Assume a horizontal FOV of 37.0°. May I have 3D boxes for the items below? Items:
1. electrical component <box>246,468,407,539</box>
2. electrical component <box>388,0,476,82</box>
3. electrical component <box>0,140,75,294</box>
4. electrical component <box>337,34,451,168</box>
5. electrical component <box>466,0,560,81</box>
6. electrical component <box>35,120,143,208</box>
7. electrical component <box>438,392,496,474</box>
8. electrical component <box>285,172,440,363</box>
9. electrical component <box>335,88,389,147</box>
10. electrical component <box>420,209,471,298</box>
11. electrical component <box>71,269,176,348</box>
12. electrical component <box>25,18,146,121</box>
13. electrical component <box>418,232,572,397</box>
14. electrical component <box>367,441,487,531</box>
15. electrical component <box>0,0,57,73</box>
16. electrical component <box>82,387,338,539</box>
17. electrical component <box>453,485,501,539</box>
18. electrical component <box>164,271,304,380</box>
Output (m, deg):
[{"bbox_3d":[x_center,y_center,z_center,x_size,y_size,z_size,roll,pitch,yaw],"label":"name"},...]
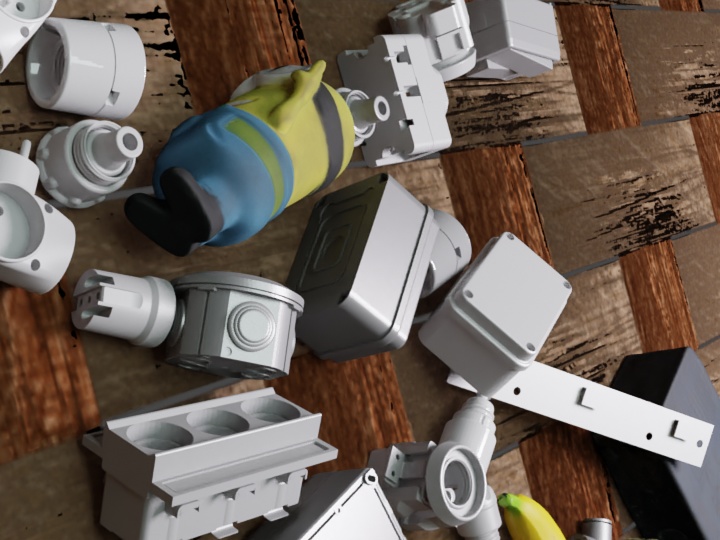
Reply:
[{"bbox_3d":[-0.019,0.168,0.670,0.096,0.061,0.061,-38,107,-46],"label":"electrical component"},{"bbox_3d":[0.059,-0.183,0.853,0.058,0.078,0.057,-24,114,-10],"label":"electrical component"},{"bbox_3d":[-0.188,-0.037,0.556,0.077,0.044,0.079,27,60,-40],"label":"electrical component"},{"bbox_3d":[0.029,-0.129,0.816,0.056,0.050,0.089,-16,90,-48],"label":"electrical component"},{"bbox_3d":[0.130,-0.200,0.940,0.096,0.062,0.061,1,78,-48],"label":"electrical component"},{"bbox_3d":[-0.146,-0.063,0.597,0.048,0.062,0.048,16,68,-44],"label":"electrical component"},{"bbox_3d":[0.083,0.124,0.811,0.040,0.040,0.078,48,48,-28],"label":"electrical component"},{"bbox_3d":[0.000,0.000,0.728,0.057,0.078,0.113,39,53,-30],"label":"electrical component"},{"bbox_3d":[-0.009,-0.108,0.759,0.043,0.062,0.043,13,73,-50],"label":"electrical component"},{"bbox_3d":[0.047,-0.011,0.801,0.047,0.055,0.055,-38,108,-43],"label":"electrical component"},{"bbox_3d":[-0.133,0.021,0.605,0.046,0.040,0.040,15,68,-38],"label":"electrical component"},{"bbox_3d":[-0.156,-0.114,0.608,0.047,0.055,0.055,-1,80,-44],"label":"electrical component"},{"bbox_3d":[0.106,0.031,0.822,0.078,0.057,0.113,41,39,1],"label":"electrical component"},{"bbox_3d":[0.051,0.151,0.755,0.078,0.057,0.058,40,52,-33],"label":"electrical component"},{"bbox_3d":[-0.206,-0.157,0.572,0.079,0.044,0.077,43,51,-31],"label":"electrical component"},{"bbox_3d":[-0.084,0.112,0.608,0.121,0.079,0.063,-6,112,-48],"label":"electrical component"},{"bbox_3d":[0.089,0.192,0.803,0.035,0.035,0.061,-19,95,-49],"label":"electrical component"},{"bbox_3d":[-0.075,0.033,0.635,0.080,0.080,0.051,21,69,-43],"label":"electrical component"}]
